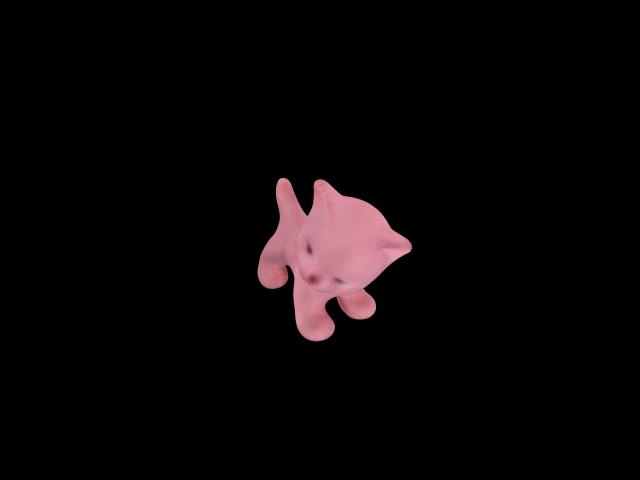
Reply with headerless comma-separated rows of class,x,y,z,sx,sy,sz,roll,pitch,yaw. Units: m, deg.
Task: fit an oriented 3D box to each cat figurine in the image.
cat figurine,0.004,0.001,0.400,0.067,0.118,0.127,-21,40,-26
